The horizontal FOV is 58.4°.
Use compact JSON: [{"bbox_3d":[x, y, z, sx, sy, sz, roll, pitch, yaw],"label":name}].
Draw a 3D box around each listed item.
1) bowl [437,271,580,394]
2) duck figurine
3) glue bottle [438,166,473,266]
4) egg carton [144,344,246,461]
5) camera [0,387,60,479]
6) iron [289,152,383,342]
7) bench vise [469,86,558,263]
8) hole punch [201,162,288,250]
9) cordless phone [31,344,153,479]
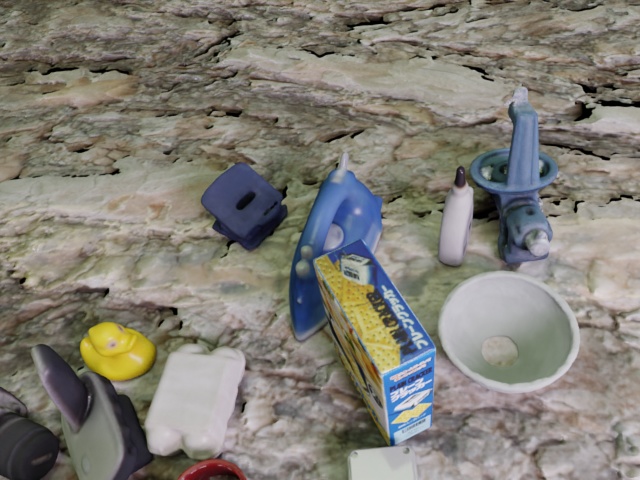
[{"bbox_3d":[0.234,0.126,0.727,0.167,0.075,0.167,-4,52,6],"label":"bowl"},{"bbox_3d":[-0.289,0.144,0.791,0.104,0.086,0.077,4,54,13],"label":"duck figurine"},{"bbox_3d":[0.192,-0.040,0.799,0.037,0.173,0.078,14,57,20],"label":"glue bottle"},{"bbox_3d":[-0.158,0.205,0.734,0.107,0.069,0.150,3,53,11],"label":"egg carton"},{"bbox_3d":[-0.411,0.262,0.711,0.136,0.101,0.143,14,56,19],"label":"camera"},{"bbox_3d":[0.007,0.003,0.816,0.118,0.142,0.258,11,56,18],"label":"iron"},{"bbox_3d":[0.288,-0.086,0.789,0.121,0.220,0.207,-21,52,-7],"label":"bench vise"},{"bbox_3d":[-0.118,-0.056,0.914,0.100,0.091,0.109,28,62,27],"label":"hole punch"},{"bbox_3d":[-0.284,0.212,0.675,0.094,0.185,0.147,-33,55,-16],"label":"cordless phone"}]
